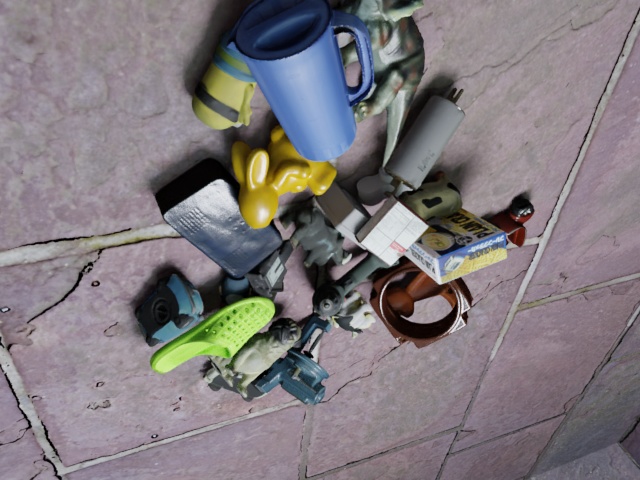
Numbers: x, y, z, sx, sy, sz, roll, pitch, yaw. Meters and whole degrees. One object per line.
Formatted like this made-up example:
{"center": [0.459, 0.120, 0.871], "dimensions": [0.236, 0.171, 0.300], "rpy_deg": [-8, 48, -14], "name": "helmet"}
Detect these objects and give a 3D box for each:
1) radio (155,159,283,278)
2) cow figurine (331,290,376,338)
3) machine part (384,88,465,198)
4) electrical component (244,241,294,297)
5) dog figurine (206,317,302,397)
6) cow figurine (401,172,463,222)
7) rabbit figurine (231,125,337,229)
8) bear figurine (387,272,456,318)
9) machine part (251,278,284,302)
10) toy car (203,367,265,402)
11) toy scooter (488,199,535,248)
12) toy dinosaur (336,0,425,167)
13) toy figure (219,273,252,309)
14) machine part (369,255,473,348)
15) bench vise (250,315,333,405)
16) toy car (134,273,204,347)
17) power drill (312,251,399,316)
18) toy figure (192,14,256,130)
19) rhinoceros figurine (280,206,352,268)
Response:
{"center": [-0.177, -0.036, 0.992], "dimensions": [0.131, 0.073, 0.229], "rpy_deg": [-37, 137, 5], "name": "radio"}
{"center": [0.080, 0.193, 1.310], "dimensions": [0.098, 0.068, 0.167], "rpy_deg": [-35, 151, -8], "name": "cow figurine"}
{"center": [0.198, -0.183, 1.019], "dimensions": [0.079, 0.079, 0.243], "rpy_deg": [31, 94, -42], "name": "machine part"}
{"center": [-0.103, 0.049, 1.111], "dimensions": [0.119, 0.048, 0.074], "rpy_deg": [-63, 146, -33], "name": "electrical component"}
{"center": [-0.151, 0.236, 1.226], "dimensions": [0.190, 0.173, 0.121], "rpy_deg": [-40, 138, -26], "name": "dog figurine"}
{"center": [0.209, -0.066, 1.126], "dimensions": [0.195, 0.127, 0.085], "rpy_deg": [-16, 131, -17], "name": "cow figurine"}
{"center": [-0.078, -0.102, 0.918], "dimensions": [0.173, 0.122, 0.162], "rpy_deg": [-53, 133, -11], "name": "rabbit figurine"}
{"center": [0.243, 0.143, 1.332], "dimensions": [0.196, 0.132, 0.120], "rpy_deg": [-33, 136, -6], "name": "bear figurine"}
{"center": [-0.123, 0.127, 1.190], "dimensions": [0.084, 0.039, 0.138], "rpy_deg": [-3, 128, -32], "name": "machine part"}
{"center": [-0.201, 0.349, 1.335], "dimensions": [0.073, 0.056, 0.201], "rpy_deg": [-38, 135, 17], "name": "toy car"}
{"center": [0.460, -0.013, 1.344], "dimensions": [0.184, 0.075, 0.135], "rpy_deg": [-33, 137, -4], "name": "toy scooter"}
{"center": [0.110, -0.305, 0.877], "dimensions": [0.192, 0.131, 0.404], "rpy_deg": [-32, 142, 2], "name": "toy dinosaur"}
{"center": [-0.185, 0.130, 1.148], "dimensions": [0.064, 0.058, 0.154], "rpy_deg": [22, 128, 13], "name": "toy figure"}
{"center": [0.231, 0.134, 1.239], "dimensions": [0.201, 0.087, 0.201], "rpy_deg": [-32, 99, 22], "name": "machine part"}
{"center": [-0.055, 0.269, 1.281], "dimensions": [0.240, 0.224, 0.128], "rpy_deg": [-54, 146, -20], "name": "bench vise"}
{"center": [-0.288, 0.142, 1.075], "dimensions": [0.161, 0.109, 0.103], "rpy_deg": [-43, 158, 24], "name": "toy car"}
{"center": [0.070, 0.089, 1.160], "dimensions": [0.207, 0.086, 0.232], "rpy_deg": [-44, 179, -9], "name": "power drill"}
{"center": [-0.134, -0.253, 0.816], "dimensions": [0.089, 0.082, 0.180], "rpy_deg": [14, 126, -23], "name": "toy figure"}
{"center": [-0.002, -0.003, 1.114], "dimensions": [0.112, 0.073, 0.190], "rpy_deg": [-37, 138, 1], "name": "rhinoceros figurine"}
